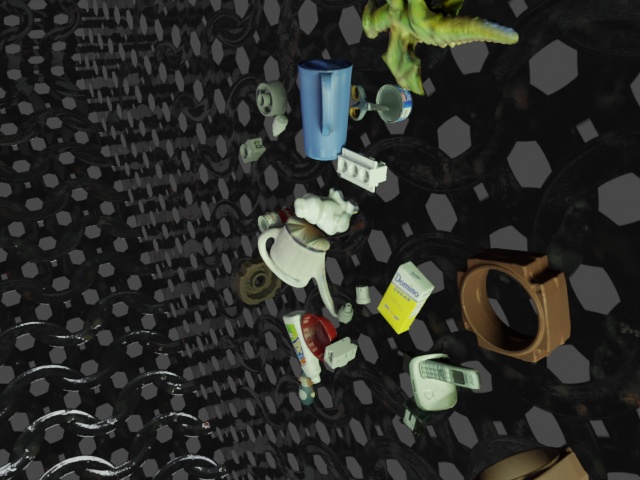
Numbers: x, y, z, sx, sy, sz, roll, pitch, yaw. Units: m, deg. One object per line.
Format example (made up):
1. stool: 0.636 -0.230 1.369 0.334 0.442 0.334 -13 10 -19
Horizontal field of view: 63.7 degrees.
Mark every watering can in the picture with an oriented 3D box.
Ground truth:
1. watering can: -0.039 0.069 1.577 0.349 0.106 0.220 37 125 10

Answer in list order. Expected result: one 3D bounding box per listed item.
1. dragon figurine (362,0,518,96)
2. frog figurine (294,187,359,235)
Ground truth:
1. dragon figurine: 0.208 -0.405 1.040 0.417 0.123 0.237 52 159 31
2. frog figurine: 0.004 -0.070 1.400 0.139 0.161 0.120 56 145 23
